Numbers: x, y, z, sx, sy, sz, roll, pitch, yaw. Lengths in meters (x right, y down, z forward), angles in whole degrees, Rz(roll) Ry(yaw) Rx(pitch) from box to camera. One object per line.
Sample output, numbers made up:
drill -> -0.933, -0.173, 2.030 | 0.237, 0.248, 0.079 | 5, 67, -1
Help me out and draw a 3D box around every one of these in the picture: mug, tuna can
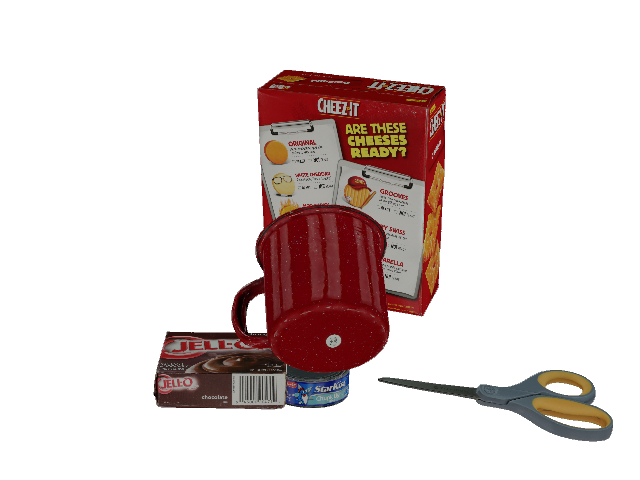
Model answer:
mug -> -0.008, 0.039, 0.728 | 0.117, 0.081, 0.093 | -17, -41, 15
tuna can -> -0.011, 0.151, 1.158 | 0.086, 0.034, 0.086 | 1, 14, 0

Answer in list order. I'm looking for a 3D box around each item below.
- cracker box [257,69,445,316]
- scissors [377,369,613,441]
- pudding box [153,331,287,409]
cracker box -> 0.031, -0.046, 1.013 | 0.164, 0.214, 0.072 | 9, 29, 19
scissors -> 0.159, 0.129, 0.944 | 0.202, 0.016, 0.096 | 16, 28, 14
pudding box -> -0.085, 0.113, 0.940 | 0.113, 0.039, 0.090 | 3, 18, -3
